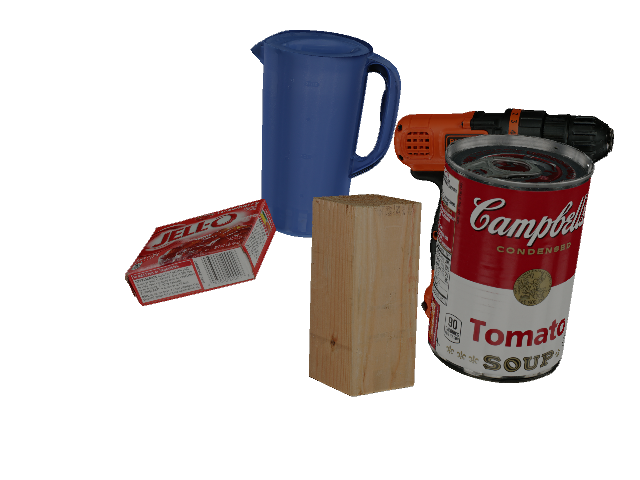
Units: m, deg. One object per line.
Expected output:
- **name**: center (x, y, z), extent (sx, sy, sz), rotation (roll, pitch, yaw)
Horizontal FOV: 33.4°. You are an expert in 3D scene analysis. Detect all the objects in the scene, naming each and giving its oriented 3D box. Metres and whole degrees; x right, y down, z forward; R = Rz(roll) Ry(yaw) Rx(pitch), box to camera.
- **soup can**: center (0.088, 0.008, 0.510), extent (0.068, 0.102, 0.068), rotation (2, 24, -1)
- **wood block**: center (0.048, 0.056, 1.184), extent (0.090, 0.206, 0.091), rotation (-5, 12, -34)
- **power drill**: center (0.157, -0.020, 0.922), extent (0.185, 0.188, 0.057), rotation (3, 13, 21)
- **gelatin box**: center (-0.081, 0.007, 0.735), extent (0.089, 0.030, 0.073), rotation (-14, 23, 17)
- **pitcher**: center (-0.002, -0.130, 1.317), extent (0.144, 0.243, 0.149), rotation (-9, 27, -29)
